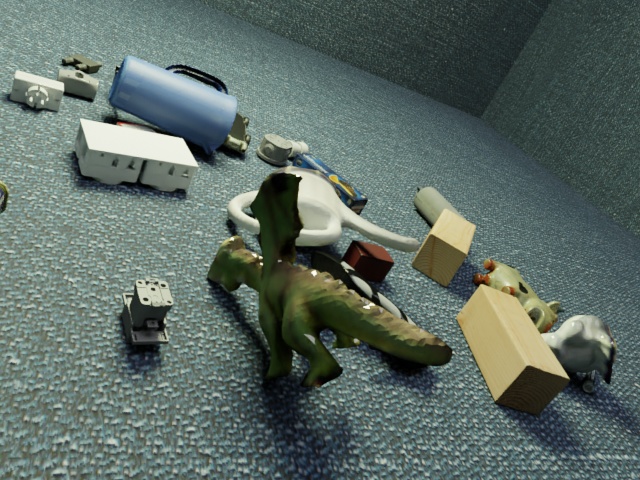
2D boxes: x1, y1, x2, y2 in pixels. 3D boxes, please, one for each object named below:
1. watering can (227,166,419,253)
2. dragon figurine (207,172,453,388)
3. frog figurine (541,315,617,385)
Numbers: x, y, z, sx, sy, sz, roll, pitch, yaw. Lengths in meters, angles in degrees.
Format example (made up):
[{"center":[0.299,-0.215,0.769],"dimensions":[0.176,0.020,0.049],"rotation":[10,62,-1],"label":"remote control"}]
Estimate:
[{"center":[0.003,-0.049,0.978],"dimensions":[0.347,0.102,0.229],"rotation":[8,29,-6],"label":"watering can"},{"center":[-0.028,0.036,0.622],"dimensions":[0.123,0.406,0.243],"rotation":[-19,90,-39],"label":"dragon figurine"},{"center":[0.467,0.202,0.983],"dimensions":[0.159,0.134,0.125],"rotation":[3,59,18],"label":"frog figurine"}]
